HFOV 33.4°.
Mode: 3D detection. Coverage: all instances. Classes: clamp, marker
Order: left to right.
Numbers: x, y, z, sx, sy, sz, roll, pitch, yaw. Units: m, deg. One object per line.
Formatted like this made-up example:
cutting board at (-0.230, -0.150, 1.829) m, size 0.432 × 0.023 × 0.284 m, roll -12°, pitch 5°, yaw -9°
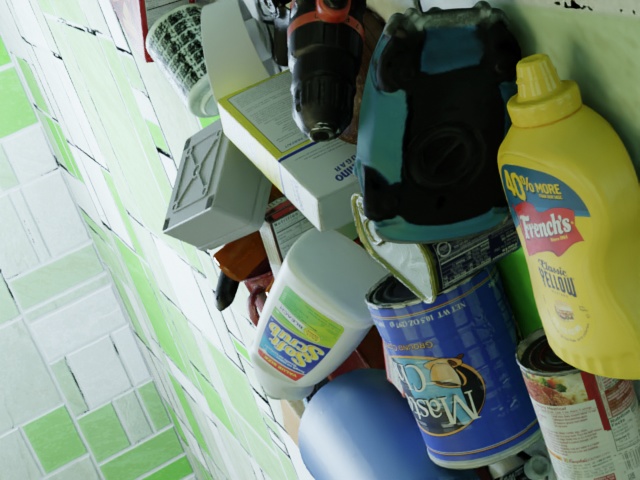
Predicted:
clamp at (-0.094, 0.010, 1.274) m, size 0.164 × 0.036 × 0.210 m, roll 16°, pitch -130°, yaw -59°
clamp at (-0.027, -0.197, 0.897) m, size 0.120 × 0.039 × 0.172 m, roll 53°, pitch 167°, yaw -26°
marker at (0.174, 0.210, 0.941) m, size 0.020 × 0.020 × 0.121 m, roll 58°, pitch 162°, yaw 15°

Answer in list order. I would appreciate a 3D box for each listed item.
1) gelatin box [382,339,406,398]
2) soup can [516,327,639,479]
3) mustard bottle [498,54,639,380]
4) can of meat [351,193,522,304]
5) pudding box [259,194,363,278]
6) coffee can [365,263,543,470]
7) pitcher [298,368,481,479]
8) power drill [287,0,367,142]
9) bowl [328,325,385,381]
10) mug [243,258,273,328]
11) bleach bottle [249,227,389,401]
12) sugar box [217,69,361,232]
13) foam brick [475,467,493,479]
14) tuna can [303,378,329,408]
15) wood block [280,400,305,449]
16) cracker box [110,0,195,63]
gelatin box at (0.091, 0.083, 0.905) m, size 0.030 × 0.073 × 0.089 m, roll 46°, pitch 156°, yaw 43°
soup can at (0.177, 0.112, 0.710) m, size 0.069 × 0.068 × 0.102 m, roll 25°, pitch 139°, yaw 63°
mustard bottle at (0.149, -0.016, 0.623) m, size 0.096 × 0.058 × 0.191 m, roll 25°, pitch 138°, yaw 64°
can of meat at (0.085, -0.012, 0.767) m, size 0.102 × 0.083 × 0.057 m, roll 42°, pitch 154°, yaw 49°
pudding box at (-0.007, 0.001, 1.037) m, size 0.039 × 0.090 × 0.113 m, roll 39°, pitch 151°, yaw 52°
coffee can at (0.107, 0.089, 0.819) m, size 0.140 × 0.102 × 0.103 m, roll 67°, pitch 162°, yaw -12°
pitcher at (0.065, 0.222, 0.917) m, size 0.243 × 0.145 × 0.149 m, roll -133°, pitch 31°, yaw -71°
power drill at (0.014, -0.178, 0.667) m, size 0.188 × 0.057 × 0.184 m, roll 111°, pitch 162°, yaw -61°
bowl at (0.058, 0.143, 1.113) m, size 0.162 × 0.055 × 0.162 m, roll 53°, pitch 160°, yaw 29°
mug at (-0.040, 0.061, 1.192) m, size 0.093 × 0.117 × 0.081 m, roll -16°, pitch 109°, yaw 37°
bleach bottle at (-0.010, 0.092, 1.001) m, size 0.102 × 0.068 × 0.251 m, roll 38°, pitch 146°, yaw 10°
sugar box at (-0.006, -0.082, 0.911) m, size 0.176 × 0.093 × 0.048 m, roll 48°, pitch 157°, yaw 41°
foam brick at (0.132, 0.257, 1.032) m, size 0.051 × 0.078 × 0.053 m, roll 61°, pitch 163°, yaw 11°
tuna can at (0.023, 0.172, 1.205) m, size 0.086 × 0.086 × 0.034 m, roll 59°, pitch 164°, yaw 13°
wood block at (0.043, 0.253, 1.261) m, size 0.206 × 0.090 × 0.091 m, roll 50°, pitch 157°, yaw 37°
cracker box at (-0.194, -0.317, 1.125) m, size 0.164 × 0.072 × 0.214 m, roll 62°, pitch 164°, yaw 24°
